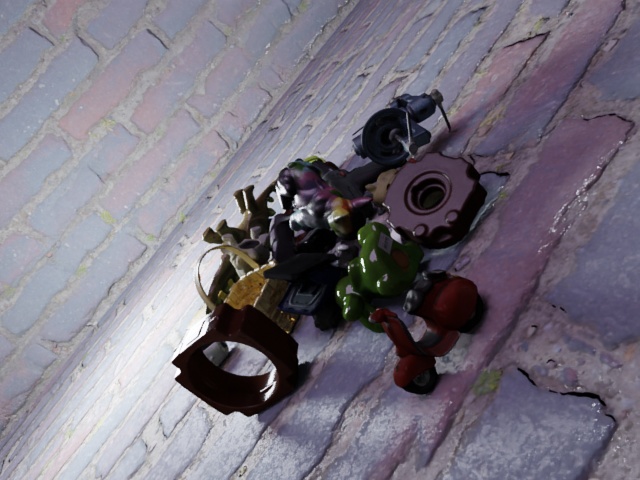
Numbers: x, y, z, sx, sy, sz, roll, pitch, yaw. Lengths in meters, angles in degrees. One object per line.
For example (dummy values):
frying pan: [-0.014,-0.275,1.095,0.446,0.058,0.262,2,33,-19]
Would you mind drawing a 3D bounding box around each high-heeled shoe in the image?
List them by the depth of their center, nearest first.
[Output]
high-heeled shoe: [-0.096,0.042,1.328,0.145,0.086,0.249,-35,46,58]

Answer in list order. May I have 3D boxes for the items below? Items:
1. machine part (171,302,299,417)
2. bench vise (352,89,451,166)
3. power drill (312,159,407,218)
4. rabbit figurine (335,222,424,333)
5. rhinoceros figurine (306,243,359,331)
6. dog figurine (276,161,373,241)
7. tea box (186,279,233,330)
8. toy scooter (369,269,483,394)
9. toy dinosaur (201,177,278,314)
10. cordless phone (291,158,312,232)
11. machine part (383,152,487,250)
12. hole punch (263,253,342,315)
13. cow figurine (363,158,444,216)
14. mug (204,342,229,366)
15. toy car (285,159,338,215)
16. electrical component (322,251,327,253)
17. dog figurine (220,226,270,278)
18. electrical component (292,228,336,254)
machine part: [-0.155,0.225,1.007,0.201,0.201,0.087,-39,20,26]
bench vise: [0.179,-0.228,1.112,0.224,0.128,0.241,-22,24,1]
power drill: [0.093,-0.168,1.270,0.207,0.085,0.232,-34,50,5]
rabbit figurine: [0.090,0.083,0.934,0.170,0.121,0.159,-47,27,43]
rhinoceros figurine: [0.026,0.087,1.065,0.112,0.073,0.190,-26,31,47]
dog figurine: [0.012,-0.089,1.165,0.108,0.191,0.219,-30,18,-30]
tea box: [-0.289,0.194,1.496,0.098,0.068,0.169,-18,38,52]
toy scooter: [0.139,0.107,0.734,0.184,0.135,0.075,-53,20,-15]
toy dinosaur: [-0.214,0.016,1.472,0.105,0.198,0.471,-5,48,59]
cordless phone: [-0.042,-0.123,1.389,0.089,0.184,0.147,-24,17,-13]
machine part: [0.196,-0.072,0.940,0.179,0.056,0.179,-18,55,27]
hole punch: [-0.027,0.079,1.011,0.116,0.092,0.142,-29,15,-38]
cow figurine: [0.170,-0.101,1.100,0.127,0.085,0.195,-43,22,-2]
mug: [-0.278,0.286,1.307,0.107,0.080,0.110,-36,16,6]
toy car: [-0.024,-0.137,1.505,0.202,0.089,0.053,-49,-9,-4]
electrical component: [0.001,0.058,1.233,0.063,0.021,0.094,-52,22,-8]
dog figurine: [-0.164,0.083,1.322,0.121,0.190,0.172,-11,21,-2]
electrical component: [-0.003,-0.004,1.270,0.075,0.047,0.119,-27,18,52]
